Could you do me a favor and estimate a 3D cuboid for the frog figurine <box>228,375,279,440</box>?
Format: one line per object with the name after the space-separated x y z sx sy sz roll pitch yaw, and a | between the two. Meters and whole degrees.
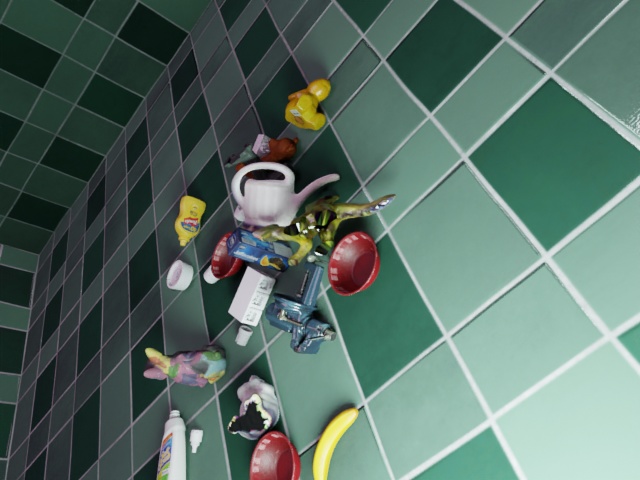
-0.164 0.433 1.342 0.160 0.122 0.137 -85 13 -84 | frog figurine

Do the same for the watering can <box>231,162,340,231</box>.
-0.114 -0.117 1.538 0.348 0.104 0.223 7 98 20 | watering can

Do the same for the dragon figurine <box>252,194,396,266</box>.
0.004 -0.069 1.364 0.408 0.120 0.248 -22 25 12 | dragon figurine
